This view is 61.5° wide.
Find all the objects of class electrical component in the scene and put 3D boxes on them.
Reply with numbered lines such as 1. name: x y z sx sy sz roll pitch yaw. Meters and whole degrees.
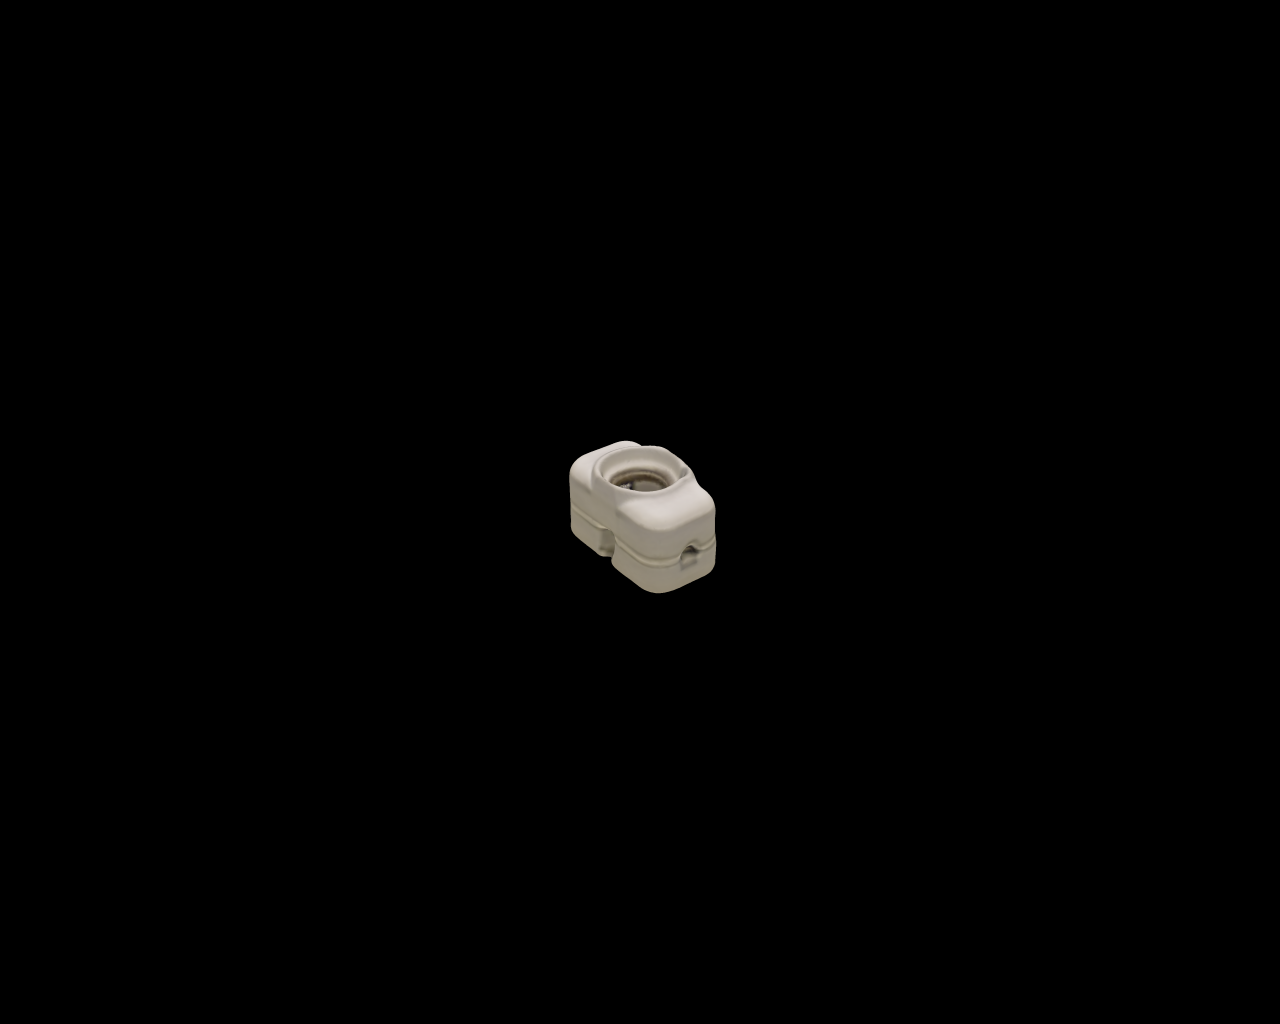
1. electrical component: 0.001 -0.003 0.650 0.054 0.059 0.095 -22 40 -30
